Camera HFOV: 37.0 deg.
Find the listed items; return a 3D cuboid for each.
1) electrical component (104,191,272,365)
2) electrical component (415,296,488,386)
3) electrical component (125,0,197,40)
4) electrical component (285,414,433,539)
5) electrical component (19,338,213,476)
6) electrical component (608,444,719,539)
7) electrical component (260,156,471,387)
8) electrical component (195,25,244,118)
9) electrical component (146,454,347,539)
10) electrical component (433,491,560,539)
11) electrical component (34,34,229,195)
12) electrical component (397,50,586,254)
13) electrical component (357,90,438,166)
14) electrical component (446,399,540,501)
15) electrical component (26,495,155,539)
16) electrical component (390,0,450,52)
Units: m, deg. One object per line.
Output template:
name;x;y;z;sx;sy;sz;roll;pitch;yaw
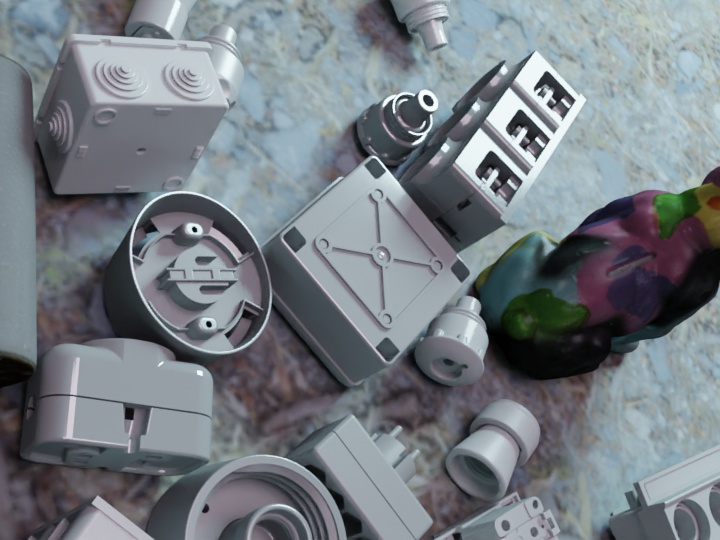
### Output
electrical component;-0.099;0.007;0.627;0.099;0.064;0.099;14;63;-28
electrical component;0.067;0.045;0.735;0.048;0.048;0.062;38;47;-14
electrical component;-0.128;-0.173;0.703;0.044;0.044;0.065;25;62;-23
electrical component;0.008;0.125;0.658;0.076;0.047;0.083;-39;93;-39
electrical component;-0.130;0.074;0.583;0.095;0.054;0.059;13;63;-29
electrical component;0.244;0.177;0.782;0.121;0.063;0.078;-12;77;-37
electrical component;0.000;0.000;0.701;0.108;0.056;0.109;50;52;-5
electrical component;-0.097;-0.133;0.704;0.043;0.043;0.062;27;56;-22
electrical component;-0.058;0.154;0.592;0.108;0.060;0.108;14;63;-29
electrical component;0.088;0.172;0.680;0.081;0.064;0.042;-21;81;-38
electrical component;-0.133;-0.087;0.625;0.100;0.099;0.048;-5;60;-35
electrical component;0.086;-0.084;0.775;0.062;0.089;0.150;44;52;-10
electrical component;0.031;-0.106;0.765;0.048;0.062;0.048;14;63;-29
electrical component;0.090;0.119;0.716;0.045;0.045;0.055;50;51;-6
electrical component;-0.090;0.199;0.522;0.186;0.105;0.060;42;53;-12
electrical component;0.050;-0.200;0.832;0.048;0.048;0.062;-18;87;-38
